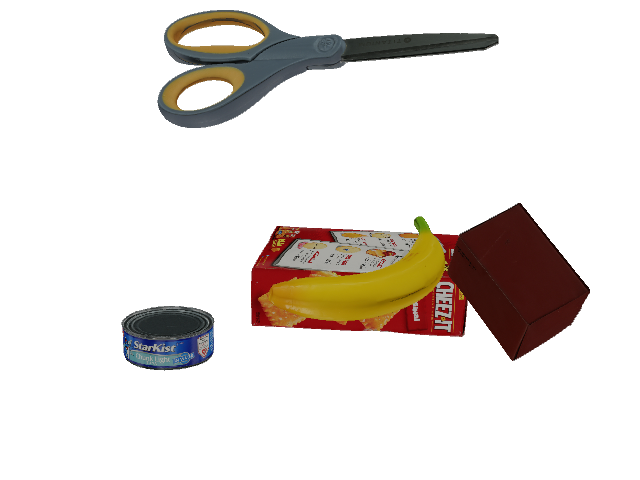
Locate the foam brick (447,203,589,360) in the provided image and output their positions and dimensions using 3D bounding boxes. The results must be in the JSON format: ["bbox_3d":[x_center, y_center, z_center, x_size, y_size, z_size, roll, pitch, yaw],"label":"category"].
[{"bbox_3d":[0.127,0.026,0.695,0.051,0.078,0.053,-26,-26,-17],"label":"foam brick"}]

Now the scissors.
[{"bbox_3d":[-0.009,-0.094,0.608,0.202,0.096,0.016,13,-30,24],"label":"scissors"}]

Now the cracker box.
[{"bbox_3d":[0.045,0.041,1.121,0.214,0.072,0.164,3,16,6],"label":"cracker box"}]

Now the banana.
[{"bbox_3d":[0.046,0.034,0.889,0.070,0.037,0.197,32,37,32],"label":"banana"}]

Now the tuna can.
[{"bbox_3d":[-0.142,0.091,0.998,0.086,0.034,0.086,1,15,0],"label":"tuna can"}]
